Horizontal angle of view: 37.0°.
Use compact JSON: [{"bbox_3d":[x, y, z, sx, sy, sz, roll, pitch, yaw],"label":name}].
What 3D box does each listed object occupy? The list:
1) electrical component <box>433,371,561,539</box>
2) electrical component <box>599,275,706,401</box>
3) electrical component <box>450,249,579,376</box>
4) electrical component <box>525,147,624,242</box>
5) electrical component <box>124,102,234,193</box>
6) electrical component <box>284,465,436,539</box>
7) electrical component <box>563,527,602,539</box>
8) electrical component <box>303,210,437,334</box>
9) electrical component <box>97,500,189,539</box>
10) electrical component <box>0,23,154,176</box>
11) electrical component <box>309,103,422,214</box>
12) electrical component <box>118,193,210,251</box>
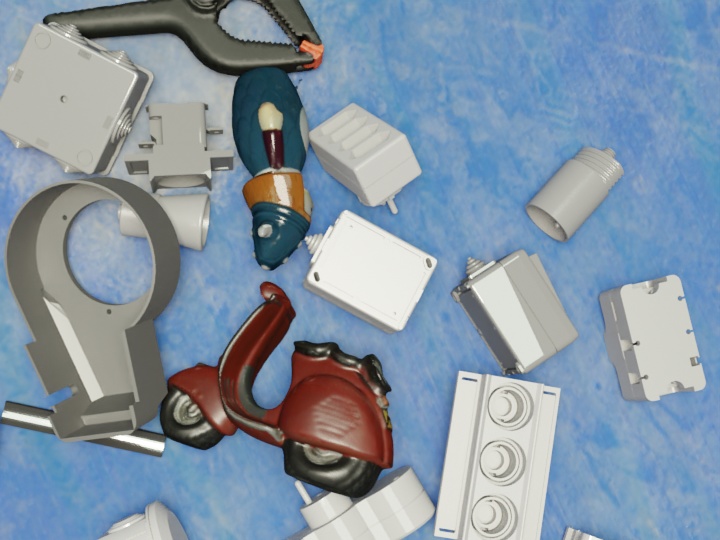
[{"bbox_3d":[0.100,0.143,0.811,0.079,0.063,0.121,10,82,-6],"label":"electrical component"},{"bbox_3d":[0.226,0.054,0.842,0.050,0.056,0.089,-12,85,-9],"label":"electrical component"},{"bbox_3d":[0.118,0.026,0.829,0.061,0.062,0.096,-32,88,-10],"label":"electrical component"},{"bbox_3d":[0.174,-0.066,0.856,0.043,0.043,0.081,43,80,-1],"label":"electrical component"},{"bbox_3d":[-0.138,-0.094,0.820,0.081,0.042,0.063,-4,80,-8],"label":"electrical component"},{"bbox_3d":[-0.020,0.183,0.796,0.138,0.052,0.073,-31,88,-10],"label":"electrical component"},{"bbox_3d":[0.196,0.240,0.819,0.089,0.050,0.055,21,81,-4],"label":"electrical component"},{"bbox_3d":[0.000,0.000,0.817,0.096,0.061,0.061,29,81,-3],"label":"electrical component"},{"bbox_3d":[-0.148,0.209,0.764,0.051,0.080,0.080,-24,87,-4],"label":"electrical component"},{"bbox_3d":[-0.214,-0.127,0.799,0.100,0.048,0.099,27,98,-4],"label":"electrical component"},{"bbox_3d":[0.009,-0.075,0.825,0.047,0.083,0.075,-36,127,-10],"label":"electrical component"},{"bbox_3d":[-0.149,-0.040,0.813,0.065,0.044,0.044,7,82,-2],"label":"electrical component"}]
